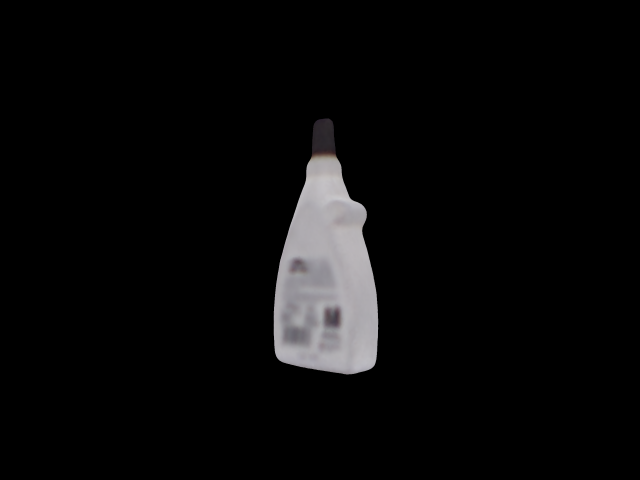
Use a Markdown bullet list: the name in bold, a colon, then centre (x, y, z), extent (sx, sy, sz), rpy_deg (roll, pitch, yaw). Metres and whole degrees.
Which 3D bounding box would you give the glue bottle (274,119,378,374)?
- **glue bottle**: centre (0.004, 0.001, 0.400), extent (0.077, 0.173, 0.037), rpy_deg (0, 0, 40)
